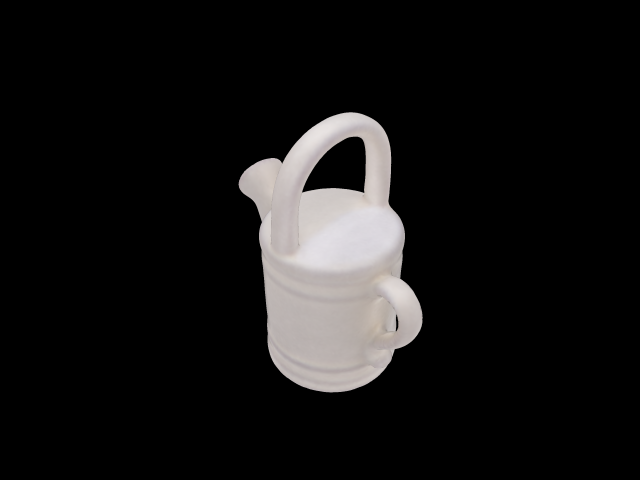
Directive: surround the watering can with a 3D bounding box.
[{"bbox_3d":[0.002,0.002,0.399,0.172,0.194,0.101,19,41,24],"label":"watering can"}]
